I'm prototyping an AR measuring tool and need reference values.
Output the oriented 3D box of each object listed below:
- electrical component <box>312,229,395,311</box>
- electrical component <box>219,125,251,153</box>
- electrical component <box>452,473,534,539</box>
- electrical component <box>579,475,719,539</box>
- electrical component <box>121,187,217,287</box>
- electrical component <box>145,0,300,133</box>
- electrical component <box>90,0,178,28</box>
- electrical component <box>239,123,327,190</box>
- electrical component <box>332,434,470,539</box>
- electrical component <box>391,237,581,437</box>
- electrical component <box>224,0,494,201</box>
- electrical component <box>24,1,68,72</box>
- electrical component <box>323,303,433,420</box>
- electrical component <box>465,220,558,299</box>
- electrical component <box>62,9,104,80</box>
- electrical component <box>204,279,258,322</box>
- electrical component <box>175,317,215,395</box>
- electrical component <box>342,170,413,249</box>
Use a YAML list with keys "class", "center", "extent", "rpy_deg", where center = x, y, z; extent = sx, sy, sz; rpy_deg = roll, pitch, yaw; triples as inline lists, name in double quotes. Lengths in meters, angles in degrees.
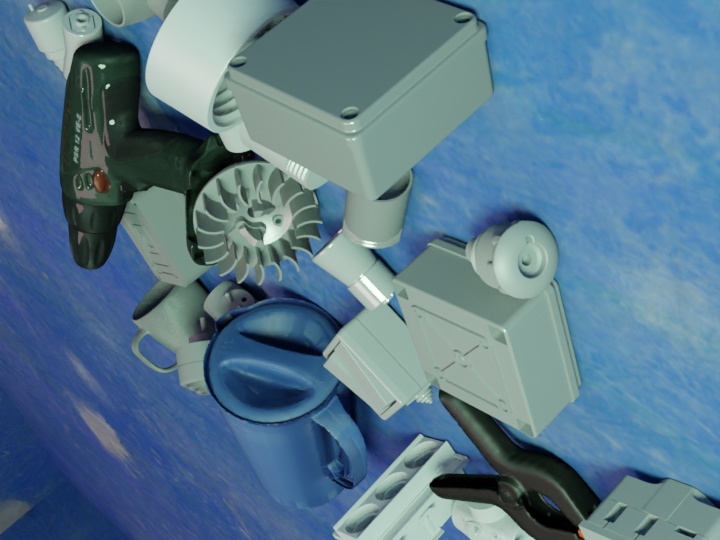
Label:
- class: "electrical component"
  center: [0.000, 0.000, 0.842]
  extent: [0.065, 0.044, 0.044]
  rpy_deg: [46, 156, -5]
- class: "electrical component"
  center: [-0.099, -0.123, 0.829]
  extent: [0.044, 0.044, 0.065]
  rpy_deg: [28, 153, 39]
- class: "electrical component"
  center: [0.116, 0.211, 0.947]
  extent: [0.077, 0.044, 0.079]
  rpy_deg: [17, 140, 50]
- class: "electrical component"
  center: [0.229, 0.222, 0.752]
  extent: [0.089, 0.062, 0.150]
  rpy_deg: [13, 138, 53]
- class: "electrical component"
  center: [-0.194, -0.046, 1.080]
  extent: [0.078, 0.057, 0.113]
  rpy_deg: [9, 134, 55]
- class: "electrical component"
  center: [-0.080, -0.139, 0.698]
  extent: [0.060, 0.108, 0.108]
  rpy_deg: [38, 154, 9]
- class: "electrical component"
  center: [-0.135, -0.195, 0.740]
  extent: [0.079, 0.077, 0.043]
  rpy_deg: [42, 155, 15]
- class: "electrical component"
  center: [-0.045, -0.090, 0.782]
  extent: [0.081, 0.043, 0.043]
  rpy_deg: [36, 153, 28]
- class: "electrical component"
  center: [0.044, 0.218, 0.985]
  extent: [0.063, 0.121, 0.079]
  rpy_deg: [56, 155, -20]
- class: "electrical component"
  center: [0.087, 0.045, 0.739]
  extent: [0.109, 0.056, 0.108]
  rpy_deg: [24, 146, 43]
- class: "electrical component"
  center: [0.000, -0.106, 0.604]
  extent: [0.109, 0.109, 0.056]
  rpy_deg: [30, 152, 36]
- class: "electrical component"
  center: [-0.282, -0.214, 1.005]
  extent: [0.040, 0.040, 0.078]
  rpy_deg: [27, 147, 41]
- class: "electrical component"
  center: [0.021, 0.082, 0.899]
  extent: [0.096, 0.061, 0.061]
  rpy_deg: [47, 156, 5]
- class: "electrical component"
  center: [0.090, -0.009, 0.673]
  extent: [0.048, 0.048, 0.062]
  rpy_deg: [59, 161, -21]
- class: "electrical component"
  center: [-0.248, -0.201, 0.967]
  extent: [0.044, 0.044, 0.065]
  rpy_deg: [41, 150, 18]
- class: "electrical component"
  center: [-0.122, 0.044, 1.097]
  extent: [0.077, 0.044, 0.079]
  rpy_deg: [41, 167, 18]
- class: "electrical component"
  center: [-0.159, 0.086, 1.129]
  extent: [0.138, 0.052, 0.073]
  rpy_deg: [79, -179, -78]
- class: "electrical component"
  center: [0.011, -0.043, 0.756]
  extent: [0.043, 0.043, 0.081]
  rpy_deg: [41, 155, 18]
